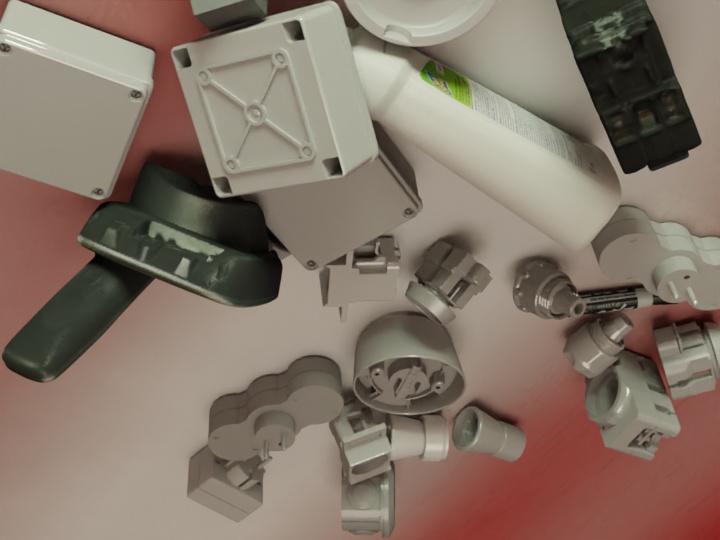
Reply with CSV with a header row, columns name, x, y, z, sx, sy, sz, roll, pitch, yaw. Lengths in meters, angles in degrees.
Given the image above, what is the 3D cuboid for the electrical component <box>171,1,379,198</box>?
name,x,y,z,sx,sy,sz,roll,pitch,yaw
electrical component,-0.056,-0.111,0.715,0.109,0.056,0.108,-6,109,30

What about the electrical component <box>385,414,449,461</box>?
name,x,y,z,sx,sy,sz,roll,pitch,yaw
electrical component,0.054,0.160,1.028,0.055,0.045,0.045,2,130,-8

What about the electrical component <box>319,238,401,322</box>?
name,x,y,z,sx,sy,sz,roll,pitch,yaw
electrical component,0.000,0.000,0.889,0.064,0.042,0.081,0,131,-7

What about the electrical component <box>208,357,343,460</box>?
name,x,y,z,sx,sy,sz,roll,pitch,yaw
electrical component,-0.078,0.139,0.980,0.138,0.073,0.052,-27,127,17

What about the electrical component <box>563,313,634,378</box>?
name,x,y,z,sx,sy,sz,roll,pitch,yaw
electrical component,0.216,0.064,0.960,0.043,0.043,0.062,30,120,-27

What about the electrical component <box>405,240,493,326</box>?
name,x,y,z,sx,sy,sz,roll,pitch,yaw
electrical component,0.070,0.012,0.888,0.055,0.066,0.048,-51,123,-6

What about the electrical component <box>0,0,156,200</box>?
name,x,y,z,sx,sy,sz,roll,pitch,yaw
electrical component,-0.213,-0.118,0.761,0.109,0.056,0.108,18,127,-19

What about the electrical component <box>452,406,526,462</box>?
name,x,y,z,sx,sy,sz,roll,pitch,yaw
electrical component,0.127,0.161,1.038,0.065,0.044,0.044,22,125,-28

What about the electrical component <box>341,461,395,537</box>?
name,x,y,z,sx,sy,sz,roll,pitch,yaw
electrical component,0.009,0.221,1.054,0.051,0.080,0.080,0,131,3

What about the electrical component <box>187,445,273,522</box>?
name,x,y,z,sx,sy,sz,roll,pitch,yaw
electrical component,-0.118,0.196,1.042,0.066,0.047,0.077,35,119,-29

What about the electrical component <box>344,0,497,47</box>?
name,x,y,z,sx,sy,sz,roll,pitch,yaw
electrical component,0.038,-0.208,0.702,0.108,0.060,0.108,-2,130,-3

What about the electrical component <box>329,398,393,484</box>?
name,x,y,z,sx,sy,sz,roll,pitch,yaw
electrical component,-0.001,0.157,1.001,0.042,0.063,0.081,-18,149,-12

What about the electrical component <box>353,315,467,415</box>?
name,x,y,z,sx,sy,sz,roll,pitch,yaw
electrical component,0.042,0.089,0.954,0.099,0.064,0.099,-2,130,-3

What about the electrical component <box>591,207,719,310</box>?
name,x,y,z,sx,sy,sz,roll,pitch,yaw
electrical component,0.260,0.002,0.891,0.138,0.073,0.052,17,127,-18

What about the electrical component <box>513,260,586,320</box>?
name,x,y,z,sx,sy,sz,roll,pitch,yaw
electrical component,0.163,0.022,0.903,0.048,0.062,0.048,-13,116,-29

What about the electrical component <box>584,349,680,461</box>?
name,x,y,z,sx,sy,sz,roll,pitch,yaw
electrical component,0.243,0.119,0.979,0.056,0.089,0.050,20,126,-20

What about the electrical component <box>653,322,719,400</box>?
name,x,y,z,sx,sy,sz,roll,pitch,yaw
electrical component,0.302,0.080,0.972,0.057,0.058,0.078,-16,129,13

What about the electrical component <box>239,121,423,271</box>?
name,x,y,z,sx,sy,sz,roll,pitch,yaw
electrical component,-0.026,-0.069,0.818,0.109,0.056,0.108,-28,127,18

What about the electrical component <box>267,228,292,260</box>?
name,x,y,z,sx,sy,sz,roll,pitch,yaw
electrical component,-0.084,-0.015,0.867,0.045,0.045,0.055,33,121,-28
